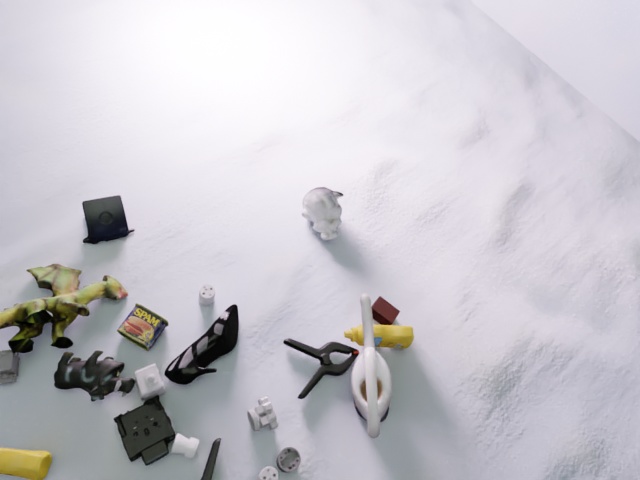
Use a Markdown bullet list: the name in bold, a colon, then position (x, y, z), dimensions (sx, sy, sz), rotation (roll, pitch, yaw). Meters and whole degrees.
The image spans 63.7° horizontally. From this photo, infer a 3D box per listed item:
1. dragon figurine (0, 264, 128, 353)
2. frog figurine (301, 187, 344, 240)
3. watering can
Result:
- **dragon figurine**: position (-0.700, 0.151, 1.296), dimensions (0.410, 0.119, 0.248), rotation (1, 33, -22)
- **frog figurine**: position (0.005, -0.082, 1.626), dimensions (0.137, 0.162, 0.120), rotation (-2, -25, 21)
- **watering can**: position (0.133, 0.336, 1.345), dimensions (0.104, 0.355, 0.219), rotation (-2, -31, 4)
